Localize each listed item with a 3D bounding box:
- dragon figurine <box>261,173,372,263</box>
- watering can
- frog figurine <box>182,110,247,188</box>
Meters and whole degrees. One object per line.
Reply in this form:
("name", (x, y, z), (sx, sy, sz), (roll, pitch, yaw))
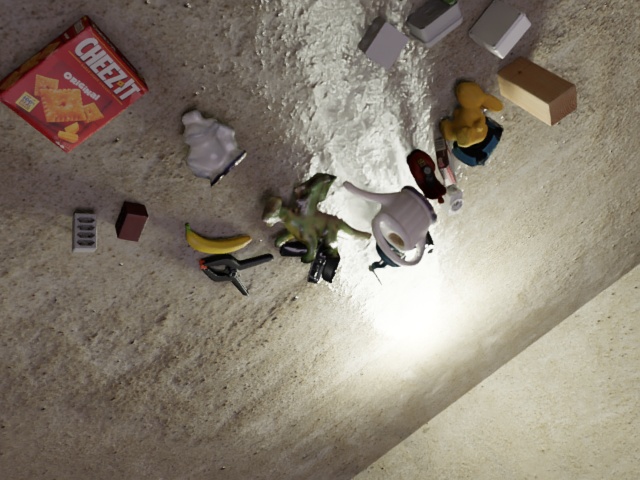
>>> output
("dragon figurine", (0.004, -0.074, 1.462), (0.413, 0.124, 0.238), (-12, 125, -35))
("watering can", (0.224, -0.086, 1.544), (0.228, 0.103, 0.344), (-44, 107, -29))
("frog figurine", (-0.259, -0.218, 1.180), (0.136, 0.124, 0.158), (-39, 101, 17))
